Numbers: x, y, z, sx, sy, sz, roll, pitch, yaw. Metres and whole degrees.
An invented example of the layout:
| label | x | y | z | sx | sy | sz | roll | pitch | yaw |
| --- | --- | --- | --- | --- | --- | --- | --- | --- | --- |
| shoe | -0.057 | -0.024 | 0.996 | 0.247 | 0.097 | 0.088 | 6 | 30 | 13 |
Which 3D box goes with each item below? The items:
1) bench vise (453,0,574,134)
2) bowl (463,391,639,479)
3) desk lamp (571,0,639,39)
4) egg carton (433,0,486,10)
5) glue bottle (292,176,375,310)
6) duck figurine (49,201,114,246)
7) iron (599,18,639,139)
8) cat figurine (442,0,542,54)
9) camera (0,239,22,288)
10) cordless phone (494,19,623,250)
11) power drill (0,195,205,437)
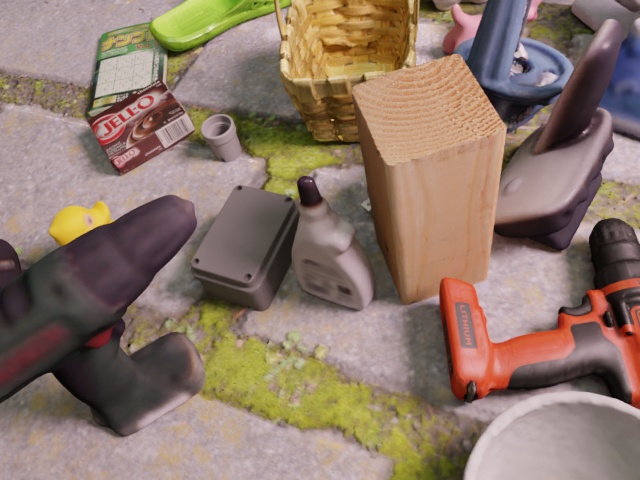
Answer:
| label | x | y | z | sx | sy | sz | roll | pitch | yaw |
| --- | --- | --- | --- | --- | --- | --- | --- | --- | --- |
| bench vise | 0.174 | -0.159 | 0.550 | 0.121 | 0.220 | 0.208 | 22 | 63 | 24 |
| bowl | 0.182 | 0.197 | 0.400 | 0.167 | 0.075 | 0.167 | -5 | 56 | 8 |
| desk lamp | 0.384 | -0.299 | 0.606 | 0.118 | 0.214 | 0.202 | -26 | 56 | -6 |
| egg carton | 0.189 | -0.387 | 0.791 | 0.107 | 0.069 | 0.150 | -12 | 55 | 4 |
| glue bottle | 0.005 | 0.002 | 0.505 | 0.078 | 0.173 | 0.037 | 18 | 62 | 22 |
| duck figurine | -0.255 | 0.003 | 0.609 | 0.077 | 0.086 | 0.105 | 33 | 69 | 28 |
| iron | 0.386 | -0.173 | 0.565 | 0.257 | 0.142 | 0.119 | 12 | 60 | 18 |
| cat figurine | 0.212 | -0.275 | 0.683 | 0.128 | 0.118 | 0.067 | -18 | 55 | -1 |
| camera | -0.400 | 0.049 | 0.599 | 0.136 | 0.101 | 0.143 | -12 | 55 | 3 |
| cordless phone | 0.215 | -0.092 | 0.519 | 0.094 | 0.185 | 0.148 | 21 | 63 | 23 |
| power drill | -0.174 | 0.079 | 0.468 | 0.230 | 0.209 | 0.075 | -31 | 56 | -10 |
